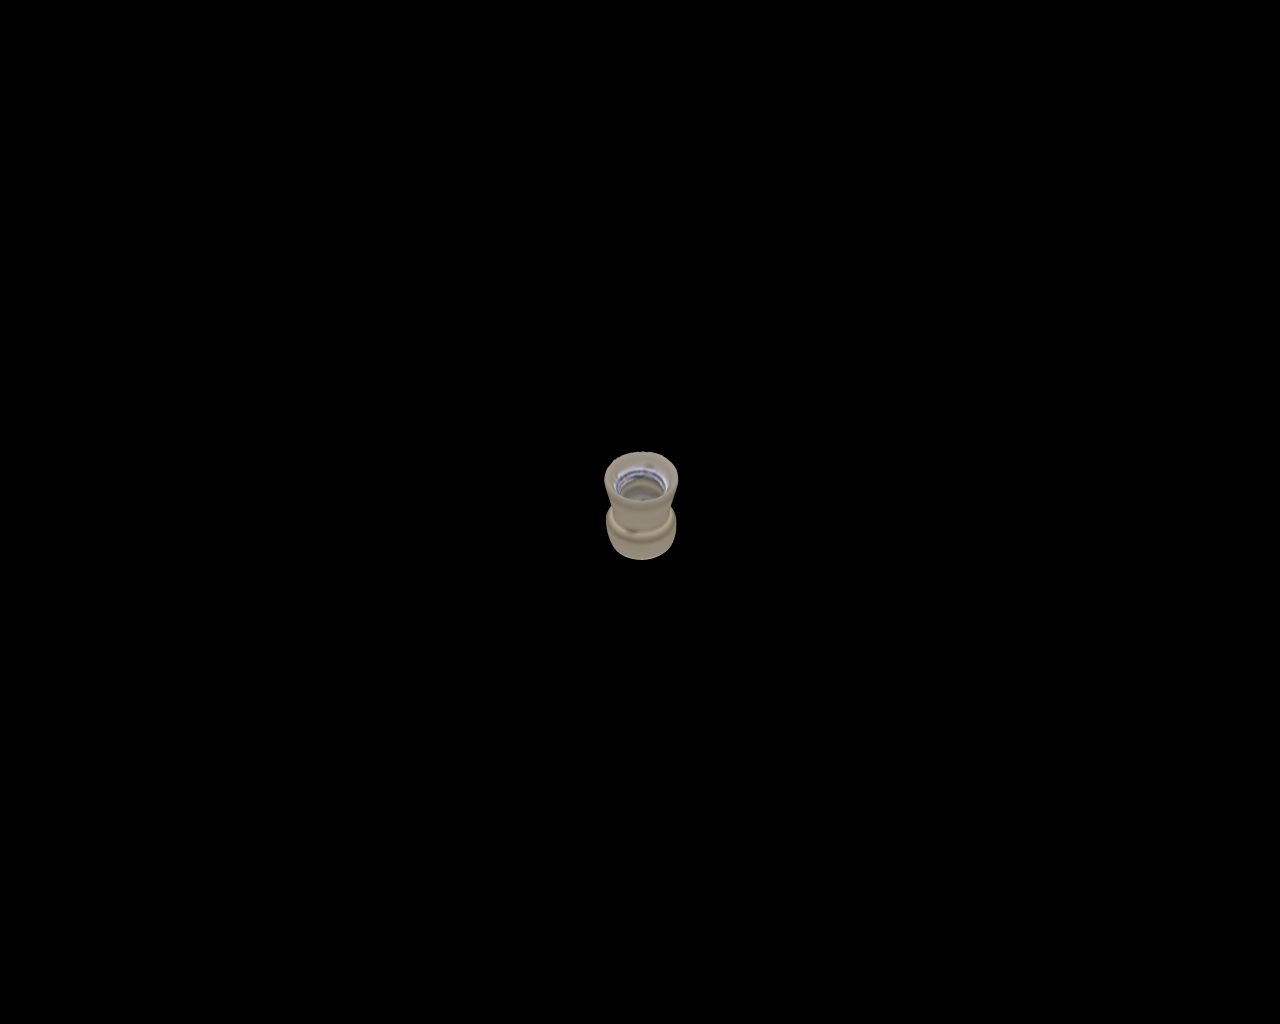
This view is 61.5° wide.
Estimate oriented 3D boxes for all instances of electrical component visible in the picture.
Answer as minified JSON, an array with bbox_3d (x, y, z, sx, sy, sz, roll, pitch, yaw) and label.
[{"bbox_3d":[0.001,-0.003,0.650,0.045,0.045,0.055,0,-44,0],"label":"electrical component"}]
